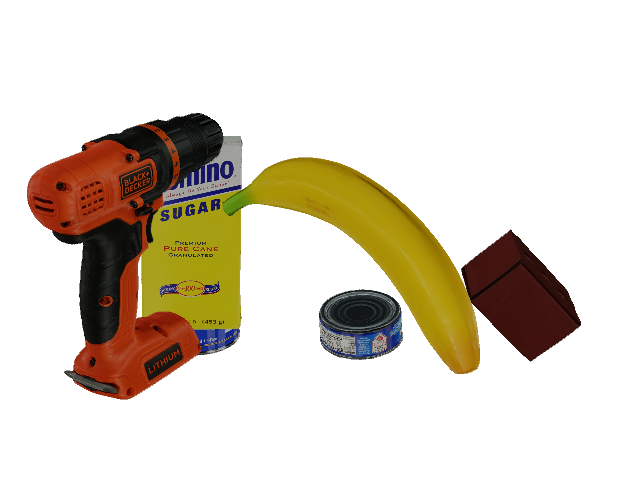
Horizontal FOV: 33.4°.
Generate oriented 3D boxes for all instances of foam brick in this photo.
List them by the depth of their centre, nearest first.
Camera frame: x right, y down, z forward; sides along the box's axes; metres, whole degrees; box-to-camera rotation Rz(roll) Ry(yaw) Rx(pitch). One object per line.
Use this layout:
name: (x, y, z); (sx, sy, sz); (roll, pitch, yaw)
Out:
foam brick: (0.155, 0.043, 0.824); (0.051, 0.078, 0.053); (-39, 22, 17)

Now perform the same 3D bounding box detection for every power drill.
power drill: (-0.132, 0.008, 0.791); (0.057, 0.188, 0.184); (12, 26, 32)

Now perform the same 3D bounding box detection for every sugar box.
sugar box: (-0.118, -0.008, 0.981); (0.093, 0.176, 0.048); (0, 14, -5)

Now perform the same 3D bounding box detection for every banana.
banana: (0.029, 0.001, 0.658); (0.198, 0.070, 0.037); (35, 23, 24)

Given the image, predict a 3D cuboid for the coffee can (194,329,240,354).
coffee can: (-0.140, 0.042, 1.189); (0.103, 0.140, 0.103); (2, 23, -1)

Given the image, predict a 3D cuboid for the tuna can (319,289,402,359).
tuna can: (0.041, 0.085, 1.093); (0.086, 0.034, 0.086); (-3, 27, 2)
